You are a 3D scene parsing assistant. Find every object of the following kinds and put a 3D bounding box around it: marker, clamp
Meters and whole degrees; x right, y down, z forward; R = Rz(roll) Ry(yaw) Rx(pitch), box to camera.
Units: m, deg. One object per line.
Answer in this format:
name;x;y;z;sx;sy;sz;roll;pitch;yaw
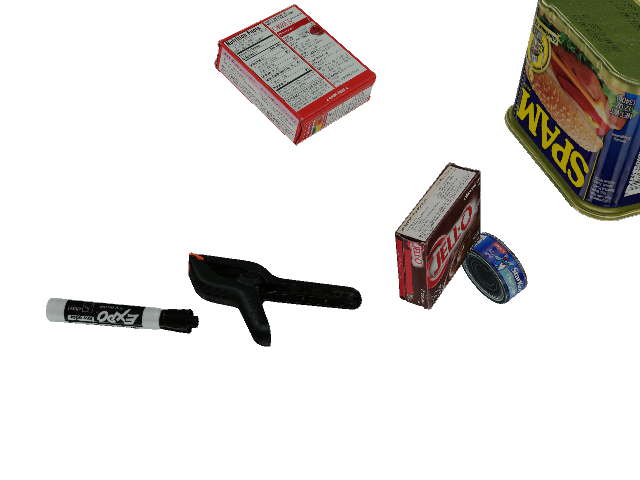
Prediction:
marker;-0.154;0.059;0.832;0.121;0.020;0.020;4;1;11
clamp;-0.081;0.060;1.210;0.210;0.036;0.164;18;23;30

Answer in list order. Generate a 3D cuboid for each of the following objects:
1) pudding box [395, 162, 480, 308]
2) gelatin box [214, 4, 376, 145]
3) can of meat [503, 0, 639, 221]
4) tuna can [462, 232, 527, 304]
pudding box;0.113;-0.005;1.013;0.039;0.090;0.113;19;51;24
gelatin box;-0.018;-0.117;0.744;0.073;0.089;0.030;-34;-22;-30
can of meat;0.145;-0.076;0.552;0.057;0.084;0.102;-13;47;-17
tuna can;0.207;0.034;1.287;0.033;0.086;0.086;-37;11;-15
